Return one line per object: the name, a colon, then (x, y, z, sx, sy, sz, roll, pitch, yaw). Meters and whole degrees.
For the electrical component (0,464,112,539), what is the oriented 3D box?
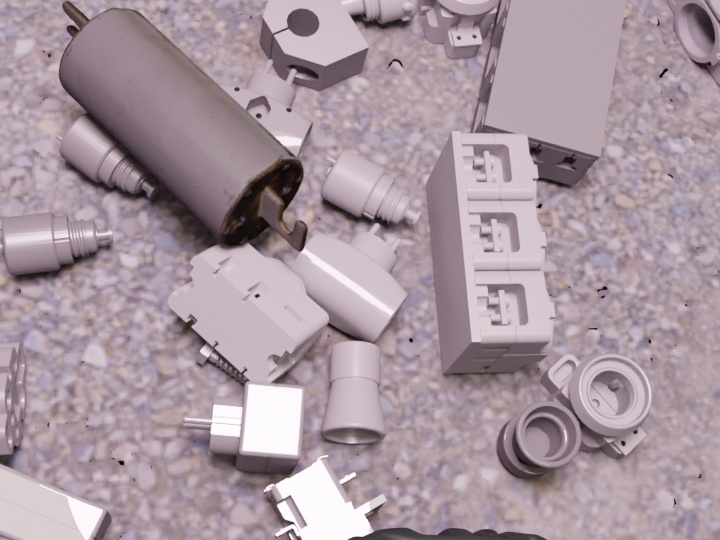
electrical component: (-0.209, 0.170, 0.666, 0.083, 0.047, 0.075, 23, 69, 0)

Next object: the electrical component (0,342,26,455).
electrical component: (-0.248, 0.082, 0.684, 0.057, 0.058, 0.078, -2, 44, -6)

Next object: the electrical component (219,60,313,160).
electrical component: (-0.071, -0.118, 0.790, 0.077, 0.043, 0.079, 22, 72, -1)

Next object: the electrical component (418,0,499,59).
electrical component: (0.079, -0.214, 0.841, 0.058, 0.057, 0.078, -7, 72, -11)

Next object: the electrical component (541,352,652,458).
electrical component: (0.168, 0.090, 0.747, 0.058, 0.057, 0.078, -39, 80, -19)

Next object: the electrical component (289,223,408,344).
electrical component: (0.000, 0.000, 0.761, 0.077, 0.043, 0.079, 35, 62, 4)

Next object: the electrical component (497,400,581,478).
electrical component: (0.121, 0.116, 0.731, 0.045, 0.055, 0.045, 3, 70, -8)

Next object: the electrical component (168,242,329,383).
electrical component: (-0.073, 0.026, 0.724, 0.089, 0.050, 0.056, 41, 32, 8)

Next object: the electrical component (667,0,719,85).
electrical component: (0.281, -0.255, 0.860, 0.060, 0.105, 0.186, -22, 75, -15)

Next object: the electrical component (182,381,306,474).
electrical component: (-0.077, 0.102, 0.700, 0.077, 0.065, 0.047, 6, 70, -7)

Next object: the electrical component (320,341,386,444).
electrical component: (-0.004, 0.081, 0.733, 0.044, 0.044, 0.065, 5, 65, -7)

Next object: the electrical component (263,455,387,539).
electrical component: (-0.027, 0.160, 0.701, 0.081, 0.042, 0.063, -27, 73, -17)

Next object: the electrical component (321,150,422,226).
electrical component: (0.008, -0.056, 0.783, 0.078, 0.040, 0.040, 29, 69, 2)

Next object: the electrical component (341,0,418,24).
electrical component: (0.012, -0.212, 0.838, 0.062, 0.048, 0.048, -17, 74, -7)

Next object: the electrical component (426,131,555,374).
electrical component: (0.091, -0.010, 0.753, 0.062, 0.089, 0.150, -1, 71, -9)

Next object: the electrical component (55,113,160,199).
electrical component: (-0.176, -0.078, 0.762, 0.078, 0.040, 0.040, 37, 70, 5)

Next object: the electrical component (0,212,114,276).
electrical component: (-0.209, -0.020, 0.737, 0.078, 0.040, 0.040, -8, 72, -11)

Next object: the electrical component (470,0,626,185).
electrical component: (0.143, -0.150, 0.825, 0.089, 0.061, 0.150, 15, 69, -3)
